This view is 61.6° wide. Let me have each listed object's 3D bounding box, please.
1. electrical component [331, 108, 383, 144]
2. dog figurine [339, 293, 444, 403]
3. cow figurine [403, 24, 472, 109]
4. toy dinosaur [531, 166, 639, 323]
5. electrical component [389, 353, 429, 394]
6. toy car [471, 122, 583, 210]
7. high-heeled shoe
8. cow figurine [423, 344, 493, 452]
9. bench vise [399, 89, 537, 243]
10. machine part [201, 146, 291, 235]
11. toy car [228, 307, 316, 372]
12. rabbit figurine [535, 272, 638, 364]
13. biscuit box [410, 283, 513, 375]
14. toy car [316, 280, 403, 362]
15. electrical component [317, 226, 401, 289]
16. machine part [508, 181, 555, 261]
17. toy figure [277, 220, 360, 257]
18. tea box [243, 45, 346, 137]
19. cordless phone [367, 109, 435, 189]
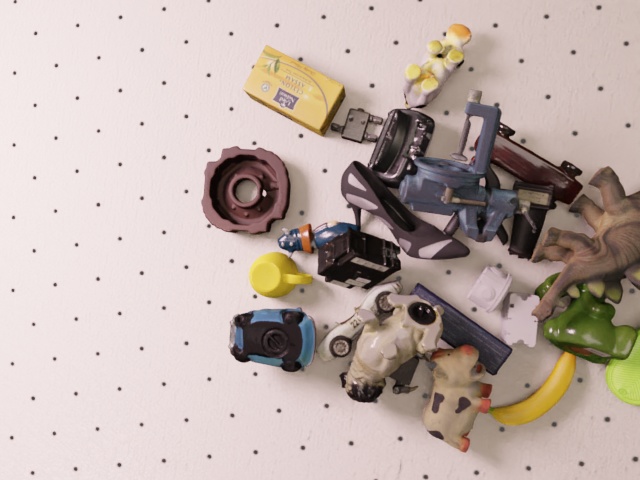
[{"bbox_3d":[0.069,-0.219,1.022,0.094,0.021,0.063,16,90,8],"label":"electrical component"},{"bbox_3d":[0.127,0.196,0.940,0.172,0.190,0.121,-8,48,-17],"label":"dog figurine"},{"bbox_3d":[0.216,-0.312,0.982,0.068,0.098,0.167,38,74,12],"label":"cow figurine"},{"bbox_3d":[0.523,-0.021,0.905,0.199,0.105,0.471,42,77,18],"label":"toy dinosaur"},{"bbox_3d":[0.154,0.231,0.990,0.078,0.045,0.102,28,92,5],"label":"electrical component"},{"bbox_3d":[0.373,-0.134,0.970,0.202,0.053,0.089,31,108,5],"label":"toy car"},{"bbox_3d":[0.151,-0.056,0.953,0.249,0.086,0.145,14,125,23],"label":"high-heeled shoe"},{"bbox_3d":[0.231,0.263,0.938,0.127,0.085,0.194,18,117,9],"label":"cow figurine"},{"bbox_3d":[0.253,-0.121,0.886,0.224,0.129,0.240,12,109,11],"label":"bench vise"},{"bbox_3d":[-0.139,-0.093,1.027,0.179,0.056,0.179,0,88,6],"label":"machine part"},{"bbox_3d":[-0.082,0.177,0.988,0.162,0.103,0.109,1,89,9],"label":"toy car"},{"bbox_3d":[0.462,0.112,0.941,0.159,0.121,0.170,18,73,13],"label":"rabbit figurine"},{"bbox_3d":[0.245,0.160,0.974,0.203,0.059,0.063,36,93,7],"label":"biscuit box"},{"bbox_3d":[0.074,0.145,0.986,0.056,0.073,0.201,45,94,5],"label":"toy car"},{"bbox_3d":[0.061,0.038,0.959,0.115,0.134,0.058,21,56,-25],"label":"electrical component"},{"bbox_3d":[0.369,-0.034,0.955,0.084,0.039,0.138,7,104,12],"label":"machine part"},{"bbox_3d":[-0.002,-0.001,1.008,0.155,0.057,0.064,-3,83,11],"label":"toy figure"},{"bbox_3d":[-0.047,-0.279,1.014,0.170,0.068,0.098,28,91,5],"label":"tea box"},{"bbox_3d":[0.192,-0.150,0.989,0.184,0.089,0.146,22,91,-5],"label":"cordless phone"}]
